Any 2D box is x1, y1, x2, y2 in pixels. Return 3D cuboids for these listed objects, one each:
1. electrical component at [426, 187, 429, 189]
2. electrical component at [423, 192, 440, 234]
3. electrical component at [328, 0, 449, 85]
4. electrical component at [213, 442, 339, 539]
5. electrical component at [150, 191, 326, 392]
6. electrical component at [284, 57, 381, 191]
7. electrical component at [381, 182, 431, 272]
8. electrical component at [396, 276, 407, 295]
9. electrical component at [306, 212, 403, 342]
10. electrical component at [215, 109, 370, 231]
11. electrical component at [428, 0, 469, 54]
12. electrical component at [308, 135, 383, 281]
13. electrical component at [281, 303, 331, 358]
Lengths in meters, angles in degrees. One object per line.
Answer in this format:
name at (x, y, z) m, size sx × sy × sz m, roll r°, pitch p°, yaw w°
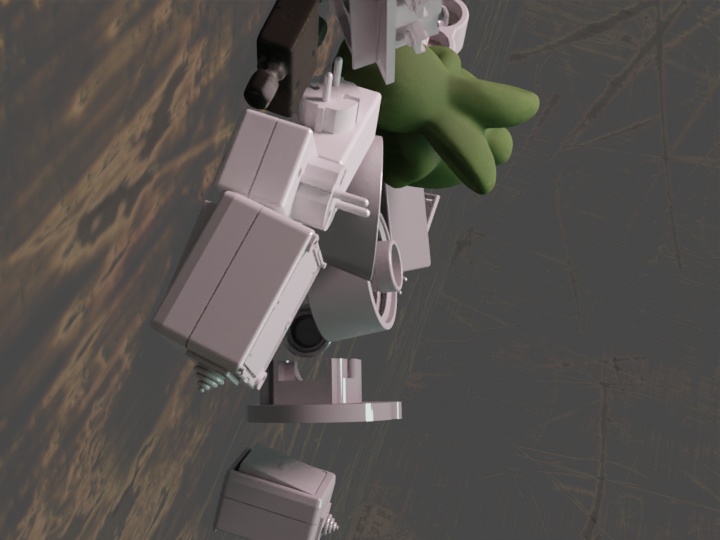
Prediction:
electrical component at (0.045, -0.106, 1.074) m, size 0.076 × 0.066 × 0.047 m, roll 99°, pitch 12°, yaw -51°
electrical component at (0.031, -0.063, 1.047) m, size 0.064 × 0.081 × 0.042 m, roll 29°, pitch 76°, yaw -53°
electrical component at (0.016, -0.174, 0.626) m, size 0.121 × 0.063 × 0.078 m, roll 87°, pitch -18°, yaw -72°
electrical component at (-0.061, 0.185, 0.869) m, size 0.062 × 0.096 × 0.061 m, roll -44°, pitch 149°, yaw -77°
electrical component at (-0.067, 0.016, 0.556) m, size 0.096 × 0.061 × 0.061 m, roll -62°, pitch 171°, yaw -12°
electrical component at (-0.020, -0.095, 0.667) m, size 0.083 × 0.047 × 0.075 m, roll -64°, pitch 169°, yaw -45°
electrical component at (0.021, -0.042, 0.941) m, size 0.100 × 0.048 × 0.099 m, roll -10°, pitch 95°, yaw -66°
electrical component at (0.006, 0.004, 1.007) m, size 0.047 × 0.076 × 0.083 m, roll 102°, pitch 9°, yaw -45°
electrical component at (0.000, 0.000, 0.846) m, size 0.108 × 0.060 × 0.108 m, roll -7°, pitch 90°, yaw -76°
electrical component at (-0.031, -0.045, 0.587) m, size 0.065 × 0.077 × 0.047 m, roll 80°, pitch 29°, yaw -76°
electrical component at (0.062, -0.192, 1.032) m, size 0.073 × 0.052 × 0.138 m, roll 97°, pitch 13°, yaw -59°
electrical component at (-0.008, -0.048, 0.748) m, size 0.099 × 0.064 × 0.099 m, roll 16°, pitch 90°, yaw -84°
electrical component at (-0.043, 0.052, 0.901) m, size 0.065 × 0.044 × 0.044 m, roll 82°, pitch 27°, yaw -85°
